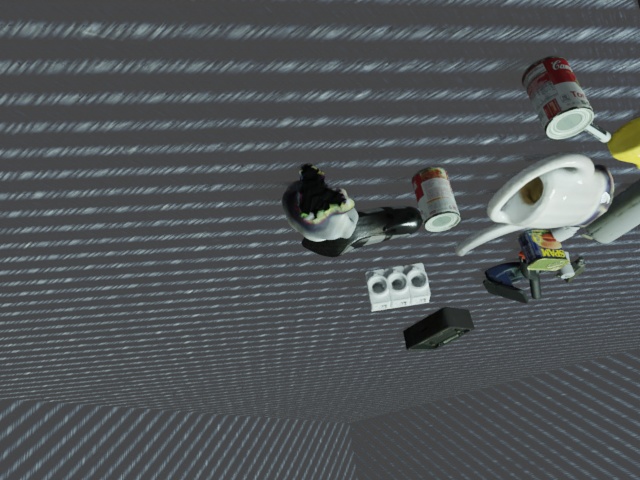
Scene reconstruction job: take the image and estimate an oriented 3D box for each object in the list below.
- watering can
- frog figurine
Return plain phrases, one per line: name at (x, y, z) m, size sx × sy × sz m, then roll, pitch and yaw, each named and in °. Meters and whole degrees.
watering can at (0.427, -0.062, 1.031) m, size 0.224 × 0.106 × 0.340 m, roll 1°, pitch 150°, yaw -17°
frog figurine at (0.003, -0.047, 0.937) m, size 0.138 × 0.124 × 0.157 m, roll 22°, pitch 164°, yaw 13°
